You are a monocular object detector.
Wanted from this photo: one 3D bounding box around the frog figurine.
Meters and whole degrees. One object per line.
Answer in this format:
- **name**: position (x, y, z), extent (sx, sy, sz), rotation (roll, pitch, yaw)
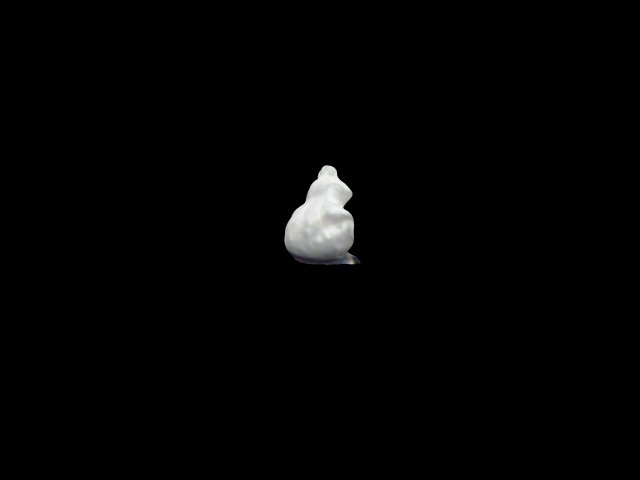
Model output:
- **frog figurine**: position (0.003, -0.043, 0.850), extent (0.123, 0.158, 0.138), rotation (-4, 9, -26)
